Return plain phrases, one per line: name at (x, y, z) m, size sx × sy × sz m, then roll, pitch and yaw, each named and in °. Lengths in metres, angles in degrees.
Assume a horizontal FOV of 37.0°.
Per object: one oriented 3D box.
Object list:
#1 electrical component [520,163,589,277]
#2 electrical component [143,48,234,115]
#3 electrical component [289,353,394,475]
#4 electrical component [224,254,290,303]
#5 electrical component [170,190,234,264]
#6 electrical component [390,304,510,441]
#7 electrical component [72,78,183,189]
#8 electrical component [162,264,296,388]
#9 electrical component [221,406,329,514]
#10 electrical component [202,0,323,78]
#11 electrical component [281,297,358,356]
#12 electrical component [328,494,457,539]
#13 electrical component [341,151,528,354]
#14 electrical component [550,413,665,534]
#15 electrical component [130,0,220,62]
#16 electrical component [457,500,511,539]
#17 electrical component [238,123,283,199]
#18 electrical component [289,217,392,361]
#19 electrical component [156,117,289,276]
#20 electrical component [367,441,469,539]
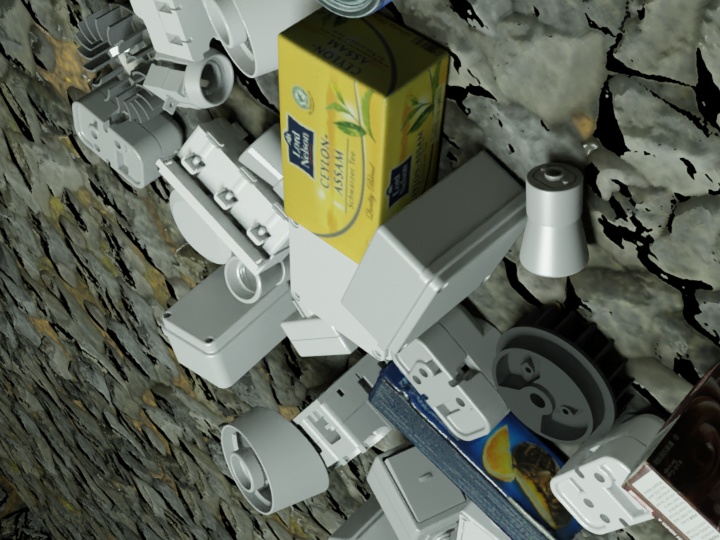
electrical component at (0.122, -0.034, 0.674) m, size 0.044 × 0.044 × 0.065 m, roll 25°, pitch 137°, yaw 36°
electrical component at (-0.135, -0.156, 0.863) m, size 0.055 × 0.066 × 0.048 m, roll 15°, pitch 171°, yaw 33°
electrical component at (-0.013, 0.135, 0.986) m, size 0.061 × 0.089 × 0.150 m, roll 48°, pitch 150°, yaw 3°
electrical component at (-0.082, -0.001, 0.950) m, size 0.044 × 0.065 × 0.044 m, roll 18°, pitch 119°, yaw 35°
electrical component at (-0.130, -0.050, 0.975) m, size 0.080 × 0.051 × 0.080 m, roll 33°, pitch 146°, yaw 26°
electrical component at (0.079, 0.075, 0.830) m, size 0.095 × 0.059 × 0.054 m, roll 50°, pitch 150°, yaw -1°
electrical component at (-0.209, -0.128, 0.983) m, size 0.095 × 0.059 × 0.053 m, roll 39°, pitch 148°, yaw 18°
electrical component at (-0.119, 0.044, 1.003) m, size 0.078 × 0.113 × 0.057 m, roll 26°, pitch 145°, yaw 35°
electrical component at (-0.082, 0.173, 0.987) m, size 0.099 × 0.064 × 0.099 m, roll 39°, pitch 141°, yaw 40°
electrical component at (-0.071, -0.186, 0.751) m, size 0.099 × 0.064 × 0.099 m, roll 55°, pitch 165°, yaw 23°
electrical component at (-0.035, 0.032, 0.943) m, size 0.083 × 0.047 × 0.075 m, roll -10°, pitch 116°, yaw 56°
electrical component at (0.045, 0.267, 1.038) m, size 0.108 × 0.109 × 0.056 m, roll 56°, pitch 152°, yaw -10°
electrical component at (0.052, -0.011, 0.724) m, size 0.056 × 0.109 × 0.108 m, roll 46°, pitch 150°, yaw 12°
electrical component at (0.188, 0.142, 0.762) m, size 0.053 × 0.059 × 0.095 m, roll 48°, pitch 150°, yaw 4°
electrical component at (-0.138, -0.210, 0.809) m, size 0.056 × 0.050 × 0.089 m, roll 22°, pitch 140°, yaw 39°
electrical component at (0.127, 0.225, 0.938) m, size 0.062 × 0.061 × 0.096 m, roll 36°, pitch 155°, yaw 22°
electrical component at (-0.060, -0.079, 0.862) m, size 0.065 × 0.044 × 0.044 m, roll 47°, pitch 150°, yaw -5°
electrical component at (0.000, 0.000, 0.854) m, size 0.109 × 0.056 × 0.108 m, roll 34°, pitch 146°, yaw 25°
electrical component at (-0.100, -0.064, 0.901) m, size 0.121 × 0.079 × 0.063 m, roll 47°, pitch 120°, yaw 5°
electrical component at (0.057, 0.205, 0.973) m, size 0.096 × 0.062 × 0.061 m, roll 59°, pitch 155°, yaw 25°
